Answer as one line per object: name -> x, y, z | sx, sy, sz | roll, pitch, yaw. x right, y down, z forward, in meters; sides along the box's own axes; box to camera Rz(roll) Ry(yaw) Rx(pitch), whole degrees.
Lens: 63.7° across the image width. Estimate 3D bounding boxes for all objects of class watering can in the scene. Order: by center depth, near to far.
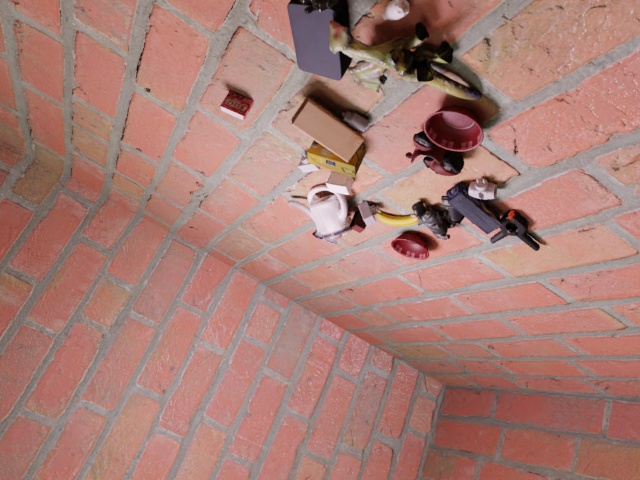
watering can -> 0.006, -0.105, 2.079 | 0.345, 0.105, 0.223 | -12, 103, 53

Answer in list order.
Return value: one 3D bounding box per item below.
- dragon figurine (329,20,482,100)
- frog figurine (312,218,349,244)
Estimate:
dragon figurine -> 0.188, -0.418, 1.269 | 0.407, 0.123, 0.243 | 24, 170, -36
frog figurine -> 0.056, -0.074, 2.183 | 0.137, 0.125, 0.156 | 33, 120, 0
